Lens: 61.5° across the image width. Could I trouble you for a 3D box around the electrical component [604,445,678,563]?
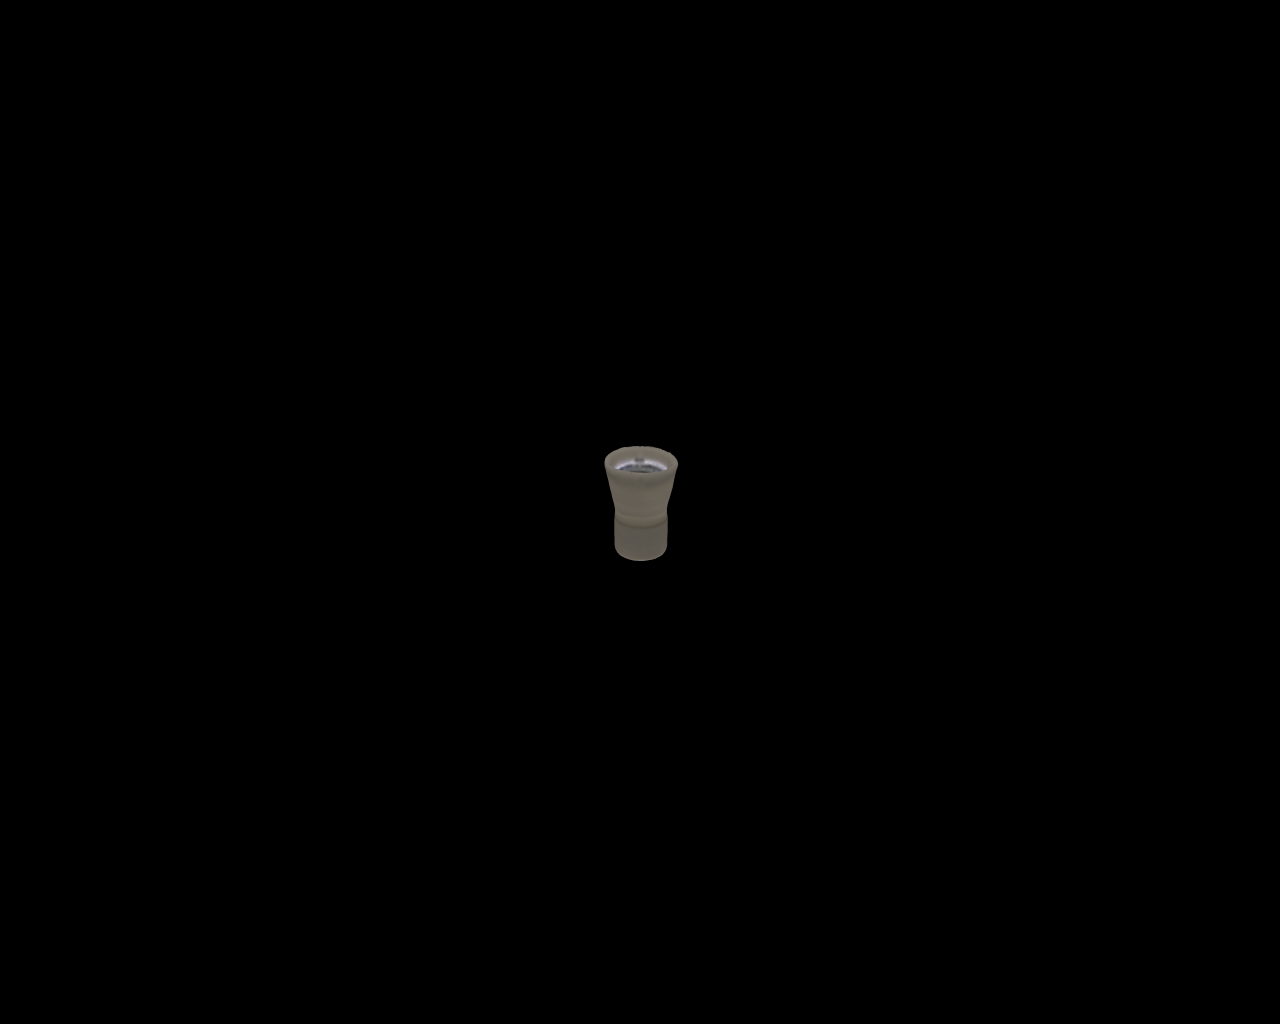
[{"bbox_3d":[0.001,-0.003,0.650,0.044,0.065,0.044,0,27,0],"label":"electrical component"}]
